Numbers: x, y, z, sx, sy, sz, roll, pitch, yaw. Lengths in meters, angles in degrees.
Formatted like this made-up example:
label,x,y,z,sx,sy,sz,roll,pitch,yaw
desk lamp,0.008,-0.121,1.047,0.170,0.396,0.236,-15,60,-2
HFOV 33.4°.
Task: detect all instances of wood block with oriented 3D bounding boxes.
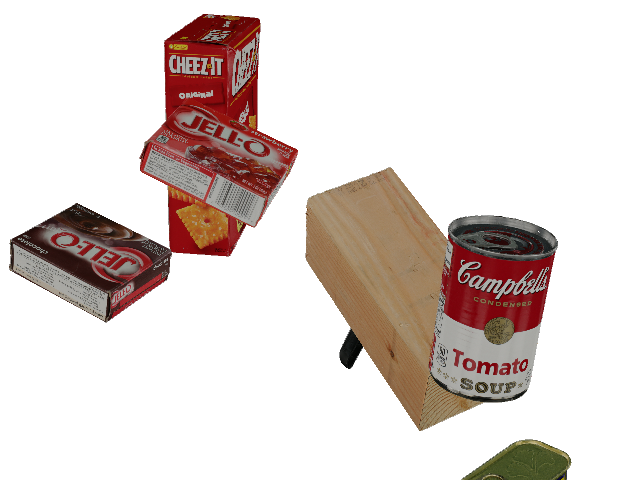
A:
label,x,y,z,sx,sy,sz,roll,pitch,yaw
wood block,0.073,0.047,0.923,0.090,0.206,0.091,-21,-36,-18

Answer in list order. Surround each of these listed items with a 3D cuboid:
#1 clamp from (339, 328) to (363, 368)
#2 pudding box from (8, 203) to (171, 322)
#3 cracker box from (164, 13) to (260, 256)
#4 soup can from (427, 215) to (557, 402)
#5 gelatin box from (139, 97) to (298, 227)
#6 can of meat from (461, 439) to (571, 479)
label,x,y,z,sx,sy,sz,roll,pitch,yaw
clamp,0.082,0.073,1.188,0.120,0.171,0.039,5,-43,-3
pudding box,-0.203,0.018,0.946,0.114,0.039,0.089,23,32,20
cracker box,-0.106,-0.112,1.093,0.072,0.214,0.164,5,21,5
soup can,0.108,0.043,0.680,0.068,0.102,0.068,5,21,-2
gelatin box,-0.068,-0.055,0.723,0.089,0.030,0.073,27,34,1
can of meat,0.164,0.229,0.892,0.101,0.084,0.058,-24,28,-37
